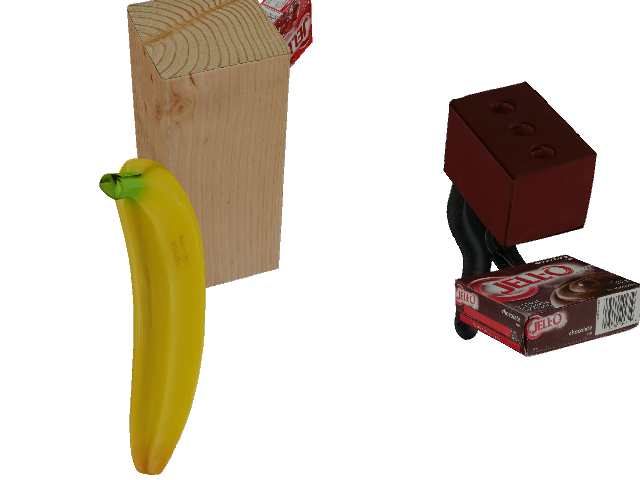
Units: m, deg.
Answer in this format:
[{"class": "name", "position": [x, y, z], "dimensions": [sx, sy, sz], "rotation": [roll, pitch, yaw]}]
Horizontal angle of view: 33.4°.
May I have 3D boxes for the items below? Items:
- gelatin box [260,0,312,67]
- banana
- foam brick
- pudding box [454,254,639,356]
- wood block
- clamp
[{"class": "gelatin box", "position": [-0.040, -0.193, 1.003], "dimensions": [0.030, 0.089, 0.073], "rotation": [24, -35, 19]}, {"class": "banana", "position": [-0.085, 0.031, 0.541], "dimensions": [0.037, 0.198, 0.069], "rotation": [18, 41, 23]}, {"class": "foam brick", "position": [0.110, -0.043, 0.601], "dimensions": [0.053, 0.051, 0.078], "rotation": [-15, 44, -17]}, {"class": "pudding box", "position": [0.173, 0.047, 0.813], "dimensions": [0.113, 0.039, 0.090], "rotation": [-9, 19, -26]}, {"class": "wood block", "position": [-0.082, -0.068, 0.781], "dimensions": [0.090, 0.206, 0.090], "rotation": [-14, 48, -18]}, {"class": "clamp", "position": [0.153, 0.009, 1.012], "dimensions": [0.039, 0.171, 0.120], "rotation": [-14, 9, 47]}]
